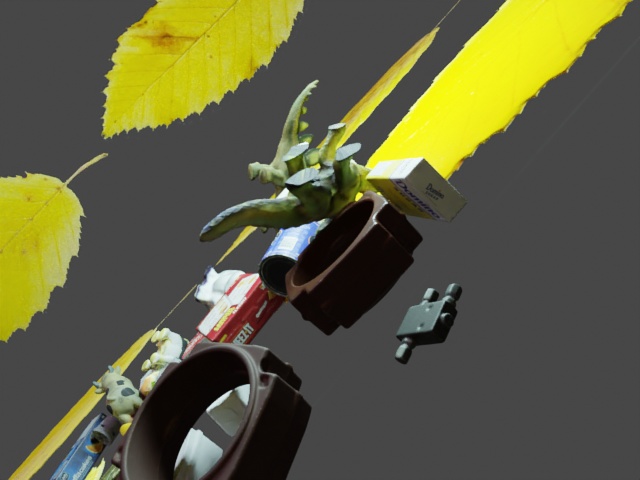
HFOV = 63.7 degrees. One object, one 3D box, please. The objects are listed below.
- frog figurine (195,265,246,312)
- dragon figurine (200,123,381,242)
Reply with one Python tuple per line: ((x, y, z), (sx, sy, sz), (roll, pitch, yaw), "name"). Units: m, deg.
((-0.222, 0.131, 1.316), (0.159, 0.121, 0.140), (-1, 23, 20), "frog figurine")
((0.003, -0.045, 0.886), (0.414, 0.237, 0.124), (-35, 42, -19), "dragon figurine")
